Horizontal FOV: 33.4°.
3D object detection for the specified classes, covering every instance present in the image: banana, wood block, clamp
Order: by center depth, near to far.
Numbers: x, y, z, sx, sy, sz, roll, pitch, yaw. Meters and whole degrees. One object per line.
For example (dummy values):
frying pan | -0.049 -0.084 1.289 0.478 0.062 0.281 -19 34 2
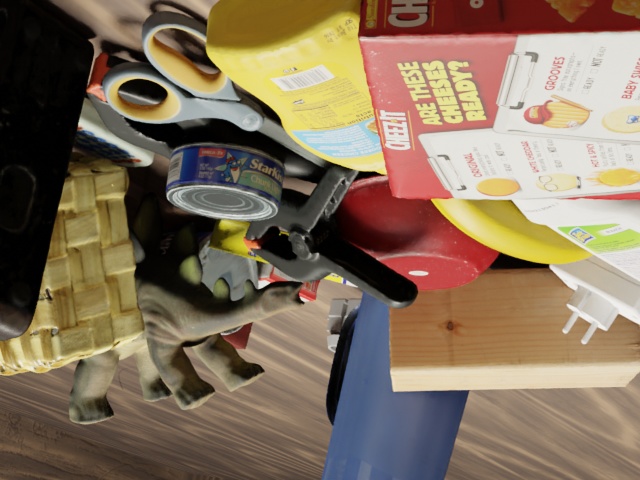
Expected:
banana | 0.143 -0.019 0.769 0.197 0.069 0.037 24 150 -27
clamp | -0.086 -0.078 0.803 0.165 0.036 0.209 -3 157 30
clamp | 0.004 0.004 0.815 0.039 0.120 0.172 -28 -173 -31
wood block | 0.165 0.078 0.929 0.206 0.091 0.090 -2 161 6

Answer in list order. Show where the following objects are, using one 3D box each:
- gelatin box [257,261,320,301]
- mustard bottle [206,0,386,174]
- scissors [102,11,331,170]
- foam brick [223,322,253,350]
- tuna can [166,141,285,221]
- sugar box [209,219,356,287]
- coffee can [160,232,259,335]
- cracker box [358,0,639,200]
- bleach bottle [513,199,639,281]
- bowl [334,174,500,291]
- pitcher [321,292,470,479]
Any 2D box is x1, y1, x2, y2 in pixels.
gelatin box | -0.057 0.043 1.142 0.089 0.030 0.073 -6 155 44
mustard bottle | 0.017 -0.091 0.660 0.096 0.058 0.191 -12 152 23
scissors | -0.070 -0.082 0.743 0.096 0.016 0.201 -24 140 17
foam brick | -0.109 0.078 1.205 0.053 0.078 0.051 0 158 39
tuna can | -0.070 -0.042 0.785 0.086 0.034 0.086 6 165 2
sugar box | -0.006 0.001 0.963 0.176 0.048 0.093 18 162 -8
coffee can | -0.148 0.042 1.088 0.141 0.103 0.102 0 157 35
cracker box | 0.136 -0.085 0.531 0.214 0.072 0.164 1 156 10
bleach bottle | 0.225 -0.016 0.733 0.250 0.068 0.103 25 156 -23
bowl | 0.080 0.001 0.846 0.162 0.055 0.162 3 161 1
pitcher | 0.073 0.152 1.034 0.145 0.242 0.149 15 156 6
